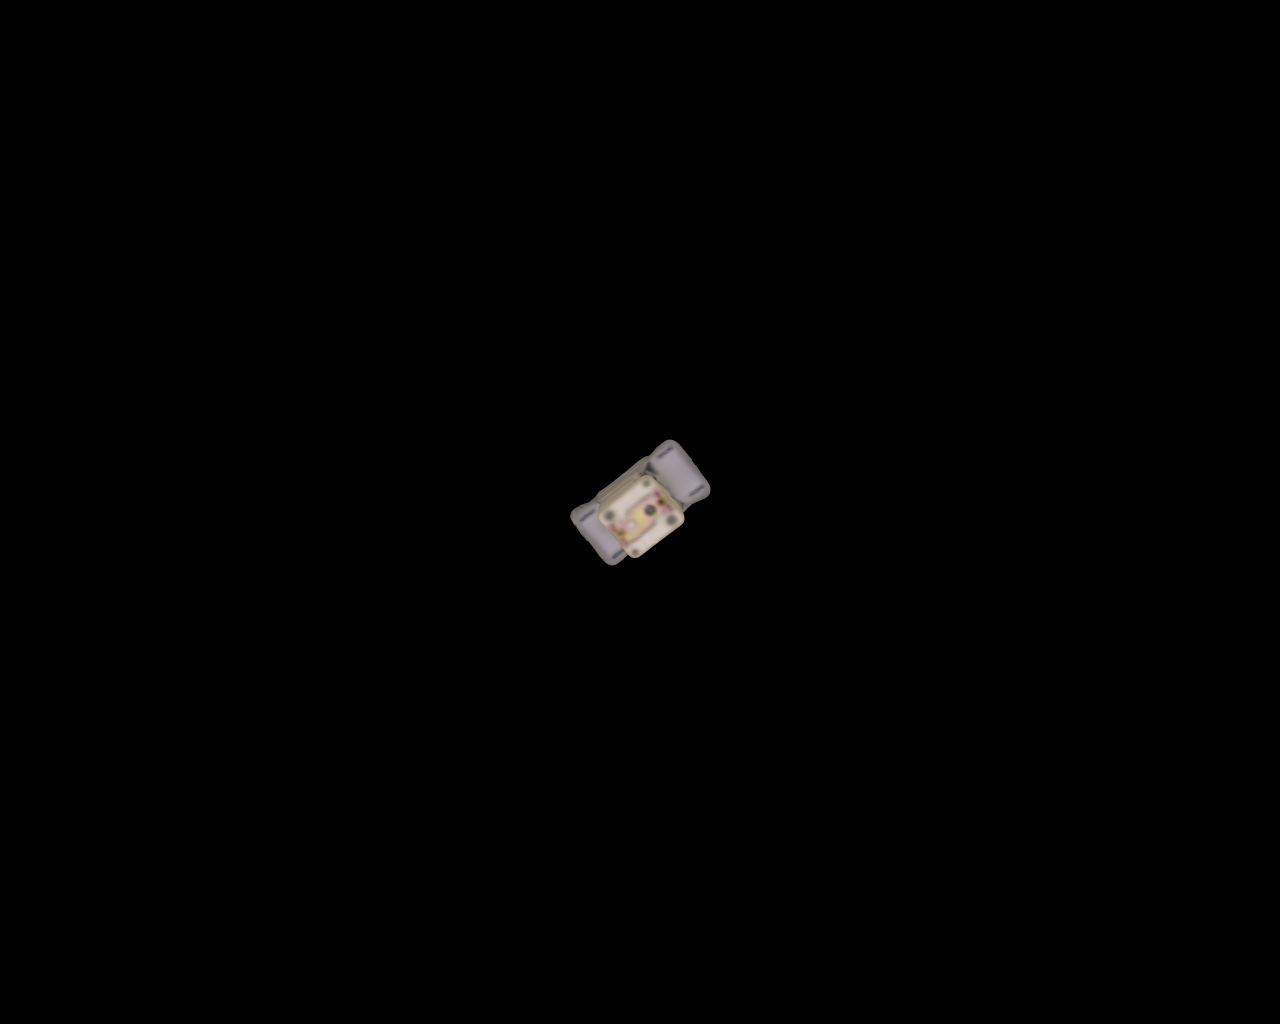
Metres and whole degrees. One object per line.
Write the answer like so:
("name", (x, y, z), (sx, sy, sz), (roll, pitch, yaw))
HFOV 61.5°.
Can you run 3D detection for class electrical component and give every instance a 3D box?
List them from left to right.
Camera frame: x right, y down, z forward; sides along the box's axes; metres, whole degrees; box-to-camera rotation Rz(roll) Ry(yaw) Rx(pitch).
("electrical component", (0.001, -0.003, 0.650), (0.081, 0.042, 0.064), (-38, 9, 7))
